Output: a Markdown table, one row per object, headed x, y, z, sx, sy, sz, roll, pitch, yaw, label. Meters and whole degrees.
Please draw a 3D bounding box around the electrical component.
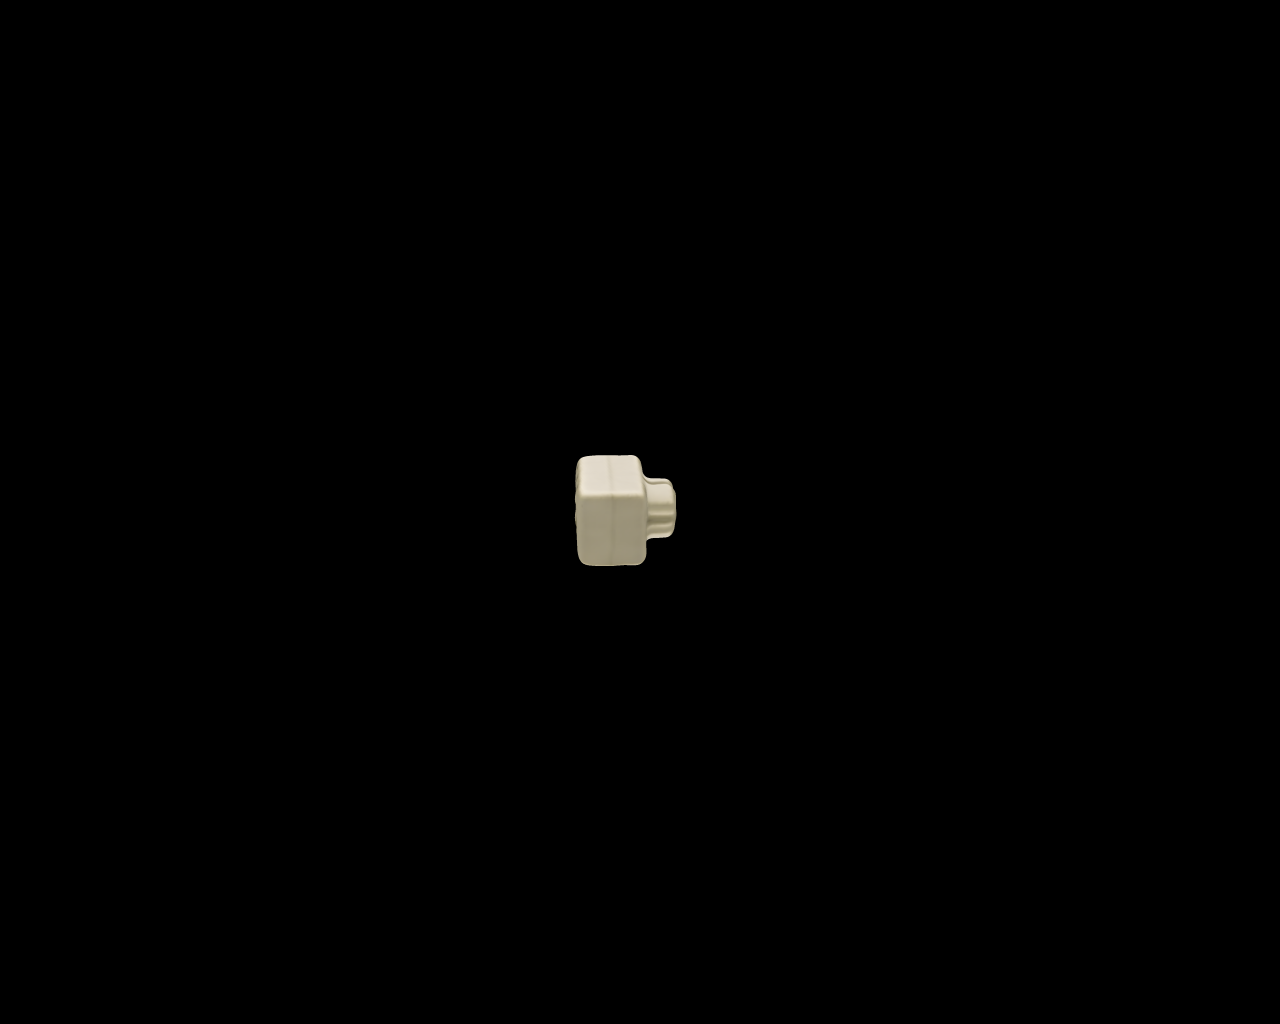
| x | y | z | sx | sy | sz | roll | pitch | yaw | label |
| --- | --- | --- | --- | --- | --- | --- | --- | --- | --- |
| 0.001 | -0.003 | 0.650 | 0.077 | 0.047 | 0.066 | -1 | 24 | -3 | electrical component |
